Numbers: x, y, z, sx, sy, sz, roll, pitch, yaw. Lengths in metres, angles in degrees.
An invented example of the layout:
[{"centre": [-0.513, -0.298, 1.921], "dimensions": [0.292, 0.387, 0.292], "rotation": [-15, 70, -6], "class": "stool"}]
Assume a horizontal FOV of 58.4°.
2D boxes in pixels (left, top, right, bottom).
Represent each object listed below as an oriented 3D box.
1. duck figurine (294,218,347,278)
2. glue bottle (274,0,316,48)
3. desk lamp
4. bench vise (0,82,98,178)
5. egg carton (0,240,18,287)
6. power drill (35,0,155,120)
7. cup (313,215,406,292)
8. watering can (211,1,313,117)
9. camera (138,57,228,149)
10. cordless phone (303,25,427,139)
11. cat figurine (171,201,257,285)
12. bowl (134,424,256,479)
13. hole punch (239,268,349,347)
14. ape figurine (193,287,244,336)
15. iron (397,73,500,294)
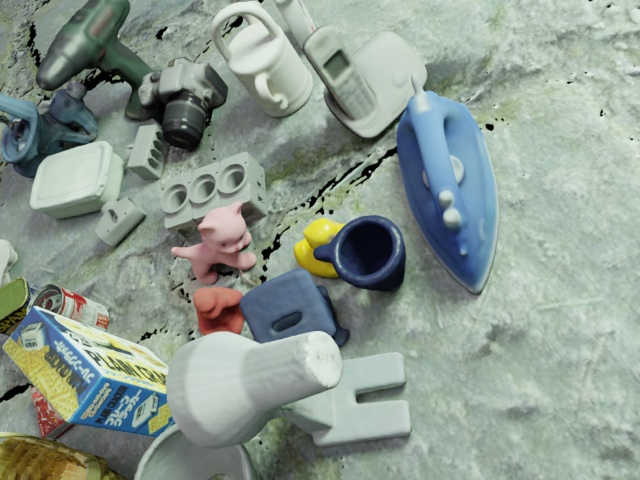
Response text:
[{"centre": [0.007, 0.003, 0.760], "dimensions": [0.104, 0.086, 0.077], "rotation": [-11, 63, 20], "class": "duck figurine"}, {"centre": [-0.055, -0.388, 0.921], "dimensions": [0.037, 0.174, 0.078], "rotation": [-24, 59, 13], "class": "glue bottle"}, {"centre": [-0.027, 0.159, 0.625], "dimensions": [0.203, 0.214, 0.118], "rotation": [-15, 61, 18], "class": "desk lamp"}, {"centre": [-0.536, -0.234, 1.041], "dimensions": [0.121, 0.220, 0.207], "rotation": [35, 84, 33], "class": "bench vise"}, {"centre": [-0.603, 0.071, 1.018], "dimensions": [0.107, 0.070, 0.150], "rotation": [-8, 64, 21], "class": "egg carton"}, {"centre": [-0.370, -0.307, 1.006], "dimensions": [0.075, 0.209, 0.230], "rotation": [5, 69, 27], "class": "power drill"}, {"centre": [0.058, 0.029, 0.719], "dimensions": [0.117, 0.095, 0.092], "rotation": [-4, 65, 23], "class": "cup"}, {"centre": [-0.097, -0.290, 0.881], "dimensions": [0.101, 0.195, 0.172], "rotation": [-37, 57, 5], "class": "watering can"}, {"centre": [-0.246, -0.230, 0.978], "dimensions": [0.142, 0.101, 0.137], "rotation": [-6, 64, 22], "class": "camera"}, {"centre": [0.060, -0.243, 0.793], "dimensions": [0.147, 0.186, 0.094], "rotation": [-48, 57, -3], "class": "cordless phone"}, {"centre": [-0.149, 0.000, 0.814], "dimensions": [0.127, 0.118, 0.067], "rotation": [-24, 59, 13], "class": "cat figurine"}, {"centre": [-0.139, 0.305, 0.691], "dimensions": [0.167, 0.075, 0.167], "rotation": [-10, 63, 20], "class": "bowl"}, {"centre": [-0.034, 0.102, 0.729], "dimensions": [0.108, 0.091, 0.101], "rotation": [-28, 58, 11], "class": "hole punch"}, {"centre": [-0.141, 0.093, 0.782], "dimensions": [0.078, 0.092, 0.076], "rotation": [-36, 57, 6], "class": "ape figurine"}, {"centre": [0.152, -0.074, 0.696], "dimensions": [0.118, 0.142, 0.258], "rotation": [-17, 61, 17], "class": "iron"}]
